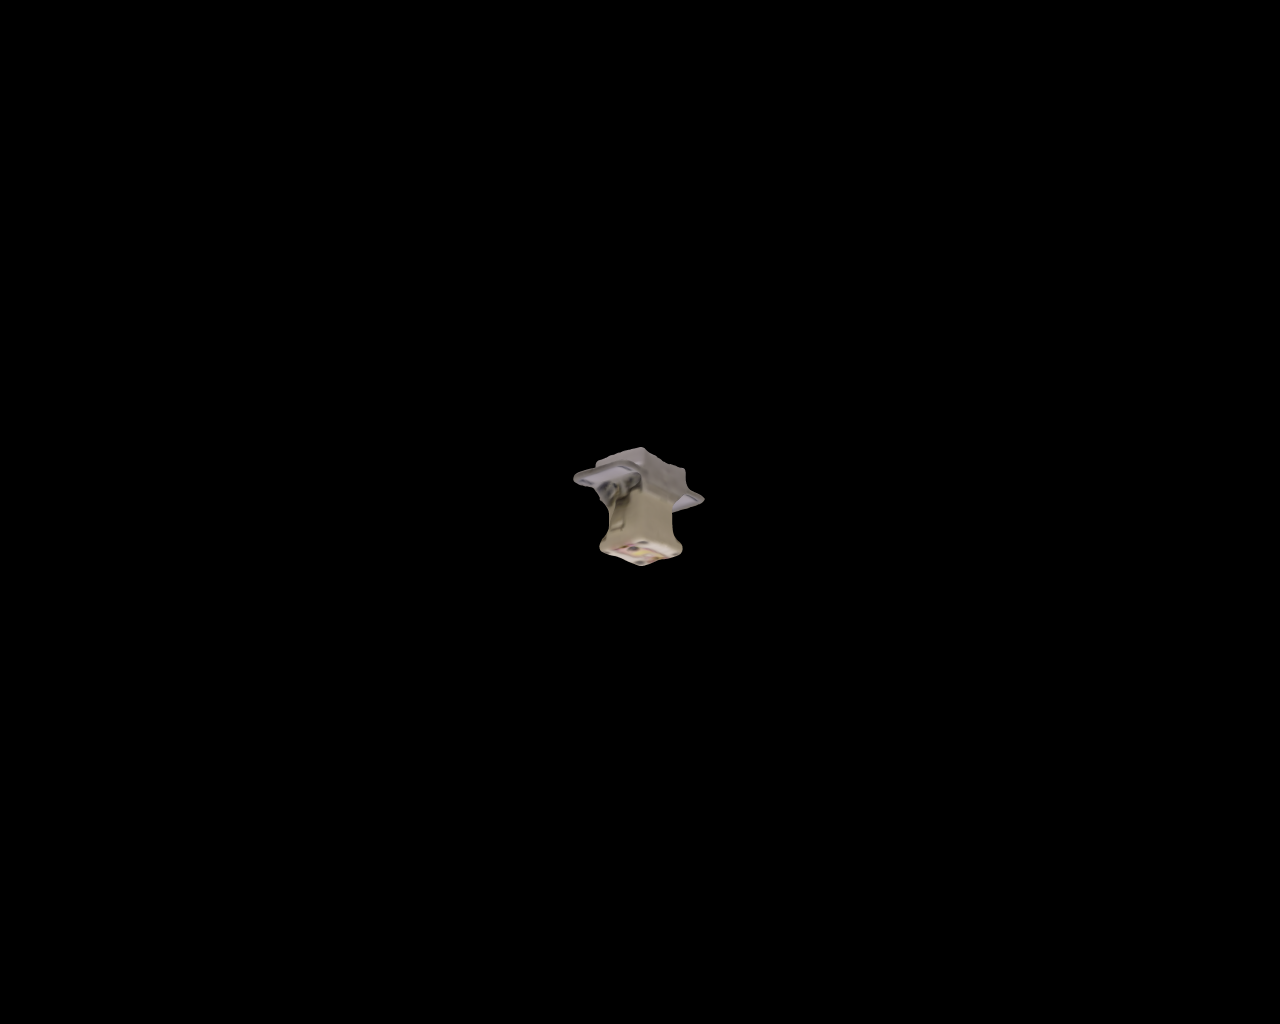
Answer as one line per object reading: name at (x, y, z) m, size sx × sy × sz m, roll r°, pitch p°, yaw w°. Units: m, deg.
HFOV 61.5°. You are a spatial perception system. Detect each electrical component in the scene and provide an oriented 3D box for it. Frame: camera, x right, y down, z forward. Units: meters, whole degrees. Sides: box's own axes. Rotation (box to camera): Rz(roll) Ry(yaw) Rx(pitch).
electrical component at (0.001, -0.003, 0.650) m, size 0.042 × 0.064 × 0.081 m, roll -17°, pitch -27°, yaw 37°
